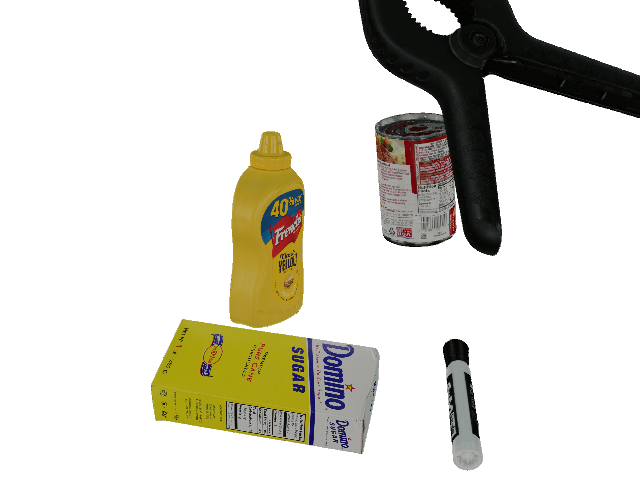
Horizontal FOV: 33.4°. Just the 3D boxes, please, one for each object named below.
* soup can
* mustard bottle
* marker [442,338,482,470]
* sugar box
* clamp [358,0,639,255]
[{"bbox_3d":[0.085,-0.053,0.934,0.068,0.102,0.068,-4,23,2],"label":"soup can"},{"bbox_3d":[-0.052,-0.015,1.078,0.058,0.192,0.096,12,20,31],"label":"mustard bottle"},{"bbox_3d":[0.096,0.107,0.727,0.020,0.020,0.121,0,32,3],"label":"marker"},{"bbox_3d":[-0.043,0.119,0.889,0.176,0.048,0.093,5,35,9],"label":"sugar box"},{"bbox_3d":[0.085,-0.100,0.625,0.164,0.210,0.036,-43,-10,-25],"label":"clamp"}]
